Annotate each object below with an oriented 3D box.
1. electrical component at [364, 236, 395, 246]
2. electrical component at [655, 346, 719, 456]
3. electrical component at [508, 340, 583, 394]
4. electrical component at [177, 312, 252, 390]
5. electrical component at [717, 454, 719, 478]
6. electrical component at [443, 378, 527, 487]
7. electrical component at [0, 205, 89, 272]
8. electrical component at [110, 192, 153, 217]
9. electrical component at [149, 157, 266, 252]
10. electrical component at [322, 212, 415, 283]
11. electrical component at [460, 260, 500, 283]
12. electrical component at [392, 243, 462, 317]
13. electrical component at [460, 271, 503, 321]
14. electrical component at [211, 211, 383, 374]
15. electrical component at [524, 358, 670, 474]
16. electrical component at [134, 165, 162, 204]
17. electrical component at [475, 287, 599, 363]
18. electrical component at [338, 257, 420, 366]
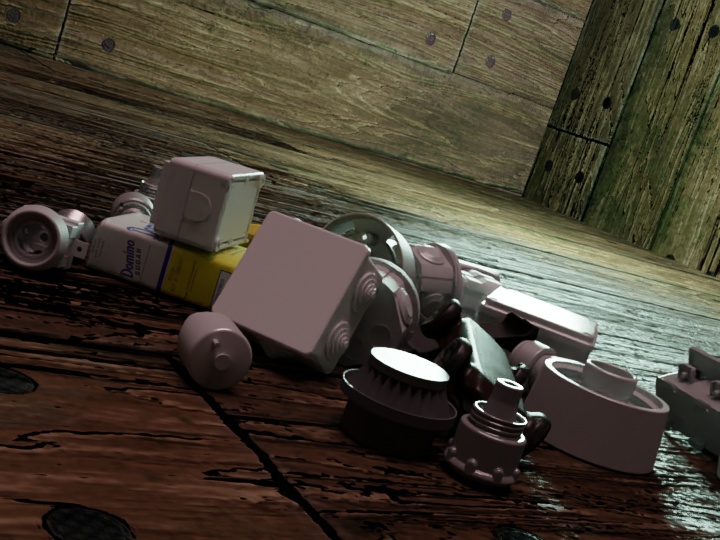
[{"bbox_3d":[0.020,-0.004,1.127,0.059,0.053,0.095,19,10,3],"label":"electrical component"},{"bbox_3d":[0.315,0.126,0.927,0.063,0.078,0.121,-10,22,-24],"label":"electrical component"},{"bbox_3d":[0.156,0.088,0.902,0.045,0.045,0.055,9,13,-46],"label":"electrical component"},{"bbox_3d":[-0.095,0.045,0.677,0.040,0.040,0.078,14,11,-25],"label":"electrical component"},{"bbox_3d":[0.301,0.136,0.842,0.044,0.065,0.044,2,16,-1],"label":"electrical component"},{"bbox_3d":[0.081,0.097,0.655,0.048,0.062,0.048,18,10,-3],"label":"electrical component"},{"bbox_3d":[-0.234,-0.023,0.787,0.066,0.048,0.055,18,2,-4],"label":"electrical component"},{"bbox_3d":[-0.206,-0.046,0.974,0.040,0.040,0.078,16,11,-16],"label":"electrical component"},{"bbox_3d":[-0.120,-0.056,0.860,0.061,0.061,0.096,18,10,10],"label":"electrical component"},{"bbox_3d":[0.000,0.000,0.947,0.099,0.099,0.064,22,4,19],"label":"electrical component"},{"bbox_3d":[0.125,0.016,1.248,0.077,0.043,0.079,16,10,-17],"label":"electrical component"},{"bbox_3d":[0.058,0.012,1.039,0.051,0.080,0.080,6,15,-34],"label":"electrical component"},{"bbox_3d":[0.107,0.027,1.114,0.057,0.058,0.078,18,9,-18],"label":"electrical component"},{"bbox_3d":[-0.042,0.017,0.768,0.100,0.099,0.048,21,-17,28],"label":"electrical component"},{"bbox_3d":[0.181,0.103,0.817,0.108,0.060,0.108,18,10,-3],"label":"electrical component"},{"bbox_3d":[-0.207,-0.073,1.063,0.035,0.061,0.035,19,10,-4],"label":"electrical component"},{"bbox_3d":[0.165,0.064,1.018,0.109,0.056,0.109,21,10,12],"label":"electrical component"},{"bbox_3d":[0.003,0.033,0.821,0.080,0.080,0.051,21,15,10],"label":"electrical component"}]
